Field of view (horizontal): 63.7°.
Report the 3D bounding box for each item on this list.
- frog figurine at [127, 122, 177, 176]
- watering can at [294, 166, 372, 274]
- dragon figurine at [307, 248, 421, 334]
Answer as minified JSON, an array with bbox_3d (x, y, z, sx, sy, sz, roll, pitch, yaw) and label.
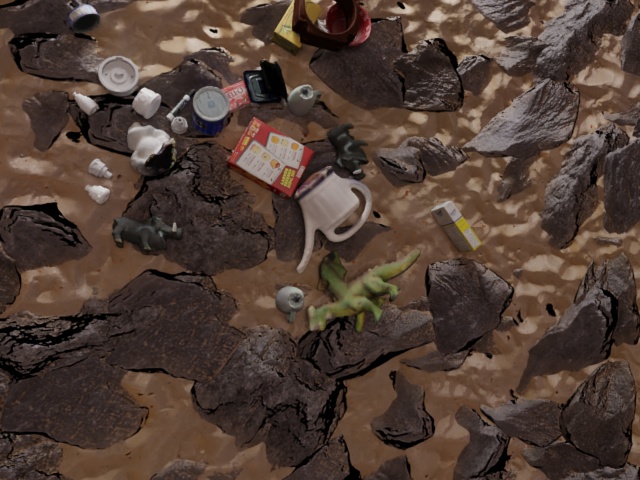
[{"bbox_3d":[-0.496,-0.261,1.484,0.161,0.121,0.138,30,83,27],"label":"frog figurine"},{"bbox_3d":[0.005,-0.079,1.573,0.351,0.103,0.224,-41,93,-18],"label":"watering can"},{"bbox_3d":[0.110,0.126,1.577,0.243,0.121,0.415,37,73,1],"label":"dragon figurine"}]
